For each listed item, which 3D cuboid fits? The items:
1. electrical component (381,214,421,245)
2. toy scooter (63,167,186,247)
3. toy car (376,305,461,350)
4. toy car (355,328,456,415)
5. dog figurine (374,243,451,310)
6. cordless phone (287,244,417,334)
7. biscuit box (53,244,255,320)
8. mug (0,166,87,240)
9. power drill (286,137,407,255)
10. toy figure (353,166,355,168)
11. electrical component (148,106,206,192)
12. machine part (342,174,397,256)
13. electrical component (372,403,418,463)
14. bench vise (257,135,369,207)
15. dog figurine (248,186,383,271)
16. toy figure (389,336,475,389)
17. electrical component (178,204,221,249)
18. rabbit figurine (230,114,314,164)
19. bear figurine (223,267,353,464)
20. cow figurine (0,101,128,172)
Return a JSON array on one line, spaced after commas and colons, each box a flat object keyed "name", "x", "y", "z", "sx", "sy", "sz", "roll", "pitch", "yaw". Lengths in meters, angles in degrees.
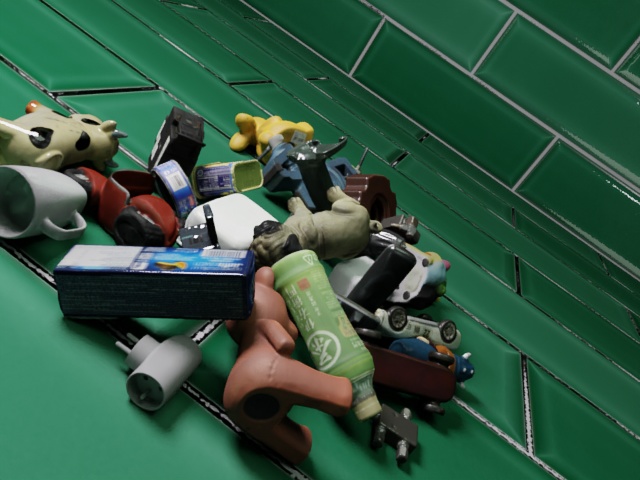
[{"name": "electrical component", "x": 0.141, "y": -0.013, "z": 1.006, "sx": 0.078, "sy": 0.102, "sz": 0.045, "roll": 51, "pitch": 49, "yaw": -31}, {"name": "toy scooter", "x": -0.253, "y": -0.047, "z": 0.743, "sx": 0.184, "sy": 0.075, "sz": 0.135, "roll": 35, "pitch": 23, "yaw": 13}, {"name": "toy car", "x": 0.149, "y": 0.143, "z": 0.891, "sx": 0.201, "sy": 0.056, "sz": 0.074, "roll": 17, "pitch": -6, "yaw": -31}, {"name": "toy car", "x": 0.109, "y": 0.185, "z": 0.758, "sx": 0.202, "sy": 0.089, "sz": 0.053, "roll": 20, "pitch": -13, "yaw": -24}, {"name": "dog figurine", "x": 0.194, "y": 0.071, "z": 1.008, "sx": 0.219, "sy": 0.108, "sz": 0.192, "roll": 14, "pitch": 2, "yaw": -43}, {"name": "cordless phone", "x": 0.038, "y": 0.063, "z": 0.766, "sx": 0.146, "sy": 0.184, "sz": 0.089, "roll": 31, "pitch": 29, "yaw": -7}, {"name": "biscuit box", "x": -0.172, "y": 0.046, "z": 0.581, "sx": 0.203, "sy": 0.062, "sz": 0.059, "roll": 2, "pitch": 28, "yaw": -1}, {"name": "mug", "x": -0.323, "y": -0.042, "z": 0.639, "sx": 0.110, "sy": 0.080, "sz": 0.107, "roll": 31, "pitch": 15, "yaw": 7}, {"name": "power drill", "x": 0.033, "y": -0.072, "z": 0.930, "sx": 0.232, "sy": 0.207, "sz": 0.086, "roll": 6, "pitch": 39, "yaw": 39}, {"name": "toy figure", "x": 0.088, "y": -0.125, "z": 1.293, "sx": 0.180, "sy": 0.082, "sz": 0.089, "roll": 29, "pitch": 27, "yaw": -6}, {"name": "electrical component", "x": -0.240, "y": -0.152, "z": 0.897, "sx": 0.058, "sy": 0.115, "sz": 0.134, "roll": 23, "pitch": 28, "yaw": -29}, {"name": "machine part", "x": 0.100, "y": -0.050, "z": 1.079, "sx": 0.056, "sy": 0.179, "sz": 0.179, "roll": 0, "pitch": 5, "yaw": 34}, {"name": "electrical component", "x": 0.096, "y": 0.245, "z": 0.701, "sx": 0.063, "sy": 0.021, "sz": 0.094, "roll": 34, "pitch": 25, "yaw": 0}, {"name": "bench vise", "x": -0.005, "y": -0.131, "z": 1.118, "sx": 0.240, "sy": 0.128, "sz": 0.224, "roll": -27, "pitch": 70, "yaw": -43}, {"name": "dog figurine", "x": -0.003, "y": 0.001, "z": 0.802, "sx": 0.190, "sy": 0.172, "sz": 0.121, "roll": -53, "pitch": 128, "yaw": -69}, {"name": "toy figure", "x": 0.179, "y": 0.192, "z": 0.850, "sx": 0.154, "sy": 0.064, "sz": 0.058, "roll": 19, "pitch": 17, "yaw": -28}, {"name": "electrical component", "x": -0.152, "y": 0.013, "z": 0.696, "sx": 0.048, "sy": 0.119, "sz": 0.075, "roll": -16, "pitch": 47, "yaw": -13}, {"name": "rabbit figurine", "x": -0.125, "y": -0.226, "z": 1.211, "sx": 0.162, "sy": 0.121, "sz": 0.173, "roll": -1, "pitch": 27, "yaw": -37}, {"name": "bear figurine", "x": -0.052, "y": 0.132, "z": 0.619, "sx": 0.132, "sy": 0.120, "sz": 0.196, "roll": 30, "pitch": 19, "yaw": -17}, {"name": "cow figurine", "x": -0.363, "y": -0.139, "z": 0.760, "sx": 0.127, "sy": 0.085, "sz": 0.195, "roll": 26, "pitch": 23, "yaw": -4}]
